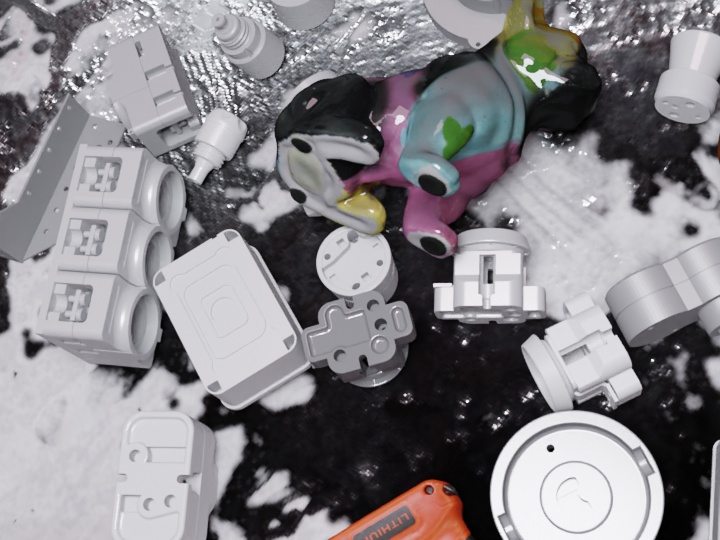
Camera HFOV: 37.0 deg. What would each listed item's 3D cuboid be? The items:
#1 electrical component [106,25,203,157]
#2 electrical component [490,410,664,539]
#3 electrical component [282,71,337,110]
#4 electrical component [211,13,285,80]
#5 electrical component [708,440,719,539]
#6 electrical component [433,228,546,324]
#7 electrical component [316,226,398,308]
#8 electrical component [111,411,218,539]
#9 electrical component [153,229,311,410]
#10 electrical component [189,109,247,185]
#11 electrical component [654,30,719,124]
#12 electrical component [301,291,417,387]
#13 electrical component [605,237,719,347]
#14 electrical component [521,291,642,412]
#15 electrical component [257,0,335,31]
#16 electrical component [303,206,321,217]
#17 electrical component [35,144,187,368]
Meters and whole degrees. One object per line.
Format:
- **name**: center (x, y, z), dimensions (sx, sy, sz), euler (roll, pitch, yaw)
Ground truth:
- **electrical component**: center (-0.172, -0.146, 0.888), dimensions (0.056, 0.050, 0.089), euler (-23, 68, 4)
- **electrical component**: center (0.142, 0.151, 0.705), dimensions (0.108, 0.060, 0.108), euler (-4, 70, 11)
- **electrical component**: center (-0.026, -0.120, 0.844), dimensions (0.055, 0.055, 0.047), euler (-39, 71, -3)
- **electrical component**: center (-0.094, -0.185, 0.873), dimensions (0.040, 0.078, 0.040), euler (-8, 72, 25)
- **electrical component**: center (0.277, 0.162, 0.673), dimensions (0.109, 0.056, 0.108), euler (4, 72, 14)
- **electrical component**: center (0.093, 0.005, 0.771), dimensions (0.078, 0.058, 0.057), euler (-1, 73, 12)
- **electrical component**: center (0.000, 0.000, 0.799), dimensions (0.055, 0.047, 0.055), euler (-4, 70, 11)
- **electrical component**: center (-0.137, 0.153, 0.769), dimensions (0.054, 0.059, 0.095), euler (-1, 71, 12)
- **electrical component**: center (-0.093, 0.038, 0.801), dimensions (0.078, 0.057, 0.113), euler (-31, 67, 1)
- **electrical component**: center (-0.119, -0.098, 0.868), dimensions (0.035, 0.035, 0.061), euler (25, 81, 20)
- **electrical component**: center (0.245, -0.142, 0.795), dimensions (0.045, 0.045, 0.055), euler (16, 75, 18)
- **electrical component**: center (0.003, 0.052, 0.774), dimensions (0.078, 0.057, 0.058), euler (-17, 68, 7)
- **electrical component**: center (0.246, 0.021, 0.732), dimensions (0.138, 0.052, 0.073), euler (-25, 68, 3)
- **electrical component**: center (0.148, 0.062, 0.738), dimensions (0.057, 0.058, 0.078), euler (-26, 67, 0)
- **electrical component**: center (-0.082, -0.265, 0.897), dimensions (0.052, 0.073, 0.138), euler (-43, 67, -5)
- **electrical component**: center (-0.017, -0.068, 0.829), dimensions (0.062, 0.043, 0.043), euler (-16, 68, 5)
- **electrical component**: center (-0.182, -0.009, 0.820), dimensions (0.062, 0.089, 0.150), euler (4, 72, 14)
